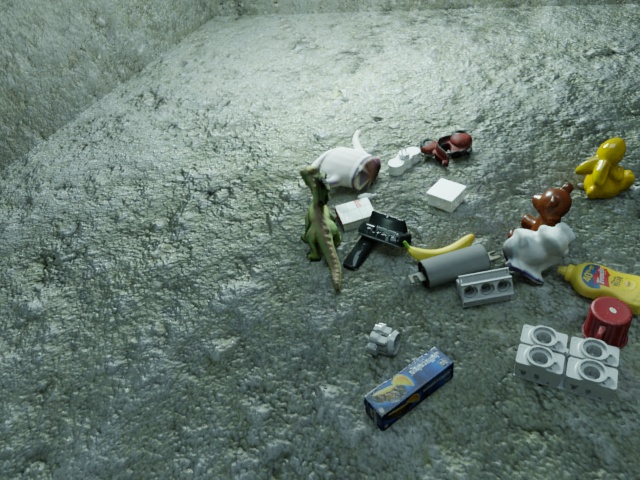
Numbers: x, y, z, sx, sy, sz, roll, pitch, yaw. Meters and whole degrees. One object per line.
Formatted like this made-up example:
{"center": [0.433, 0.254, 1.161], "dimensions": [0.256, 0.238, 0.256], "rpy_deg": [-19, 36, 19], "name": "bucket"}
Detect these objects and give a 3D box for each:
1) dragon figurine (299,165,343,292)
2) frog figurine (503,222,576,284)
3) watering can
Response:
{"center": [0.004, -0.073, 1.444], "dimensions": [0.122, 0.237, 0.419], "rpy_deg": [-12, 38, -8], "name": "dragon figurine"}
{"center": [0.539, 0.013, 1.273], "dimensions": [0.137, 0.158, 0.124], "rpy_deg": [33, 15, 1], "name": "frog figurine"}
{"center": [0.110, -0.272, 1.749], "dimensions": [0.226, 0.101, 0.354], "rpy_deg": [21, 50, 31], "name": "watering can"}
